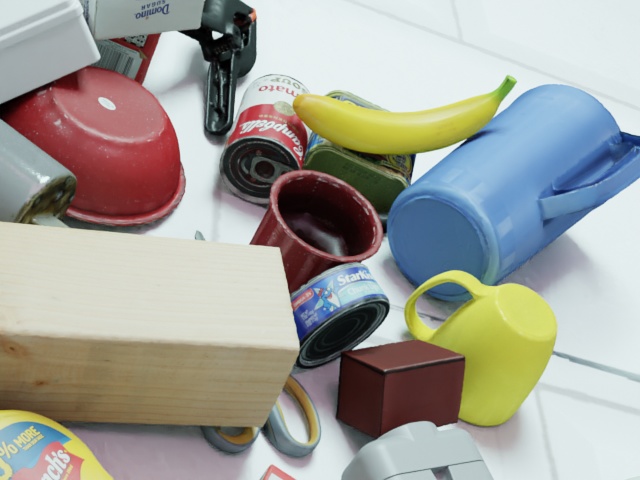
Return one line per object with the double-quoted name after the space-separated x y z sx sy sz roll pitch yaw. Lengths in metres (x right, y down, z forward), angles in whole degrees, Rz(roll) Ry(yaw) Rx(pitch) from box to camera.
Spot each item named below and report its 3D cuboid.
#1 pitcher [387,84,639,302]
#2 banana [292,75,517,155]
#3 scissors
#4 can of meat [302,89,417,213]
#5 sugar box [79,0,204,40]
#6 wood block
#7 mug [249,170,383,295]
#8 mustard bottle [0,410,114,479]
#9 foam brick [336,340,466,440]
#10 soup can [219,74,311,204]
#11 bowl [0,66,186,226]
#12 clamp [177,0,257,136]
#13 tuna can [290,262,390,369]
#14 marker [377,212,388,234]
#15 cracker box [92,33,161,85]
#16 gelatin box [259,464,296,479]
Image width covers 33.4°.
0.174 -0.043 0.946 0.145 0.149 0.242 42 44 13 "pitcher"
0.070 -0.103 0.909 0.197 0.070 0.037 -9 33 -16 "banana"
-0.073 0.075 0.762 0.096 0.016 0.202 -14 57 -41 "scissors"
0.037 -0.076 0.957 0.102 0.058 0.084 24 43 -8 "can of meat"
-0.169 -0.238 0.876 0.093 0.048 0.176 -13 51 -27 "sugar box"
-0.128 0.056 0.673 0.205 0.090 0.091 5 46 -20 "wood block"
-0.005 0.001 0.829 0.093 0.082 0.117 35 40 4 "mug"
-0.159 0.150 0.595 0.192 0.058 0.096 37 40 8 "mustard bottle"
0.058 0.106 0.770 0.078 0.051 0.053 -5 13 -35 "foam brick"
-0.043 -0.088 0.909 0.068 0.069 0.102 23 39 -10 "soup can"
-0.171 -0.086 0.828 0.162 0.055 0.162 19 37 -16 "bowl"
-0.088 -0.167 0.968 0.039 0.120 0.171 -6 19 20 "clamp"
0.008 0.056 0.777 0.085 0.086 0.034 -12 58 -40 "tuna can"
0.010 -0.016 0.907 0.120 0.020 0.020 2 48 -31 "marker"
-0.208 -0.248 0.968 0.164 0.072 0.213 22 40 -12 "cracker box"
-0.021 0.195 0.660 0.073 0.030 0.089 32 39 -1 "gelatin box"
